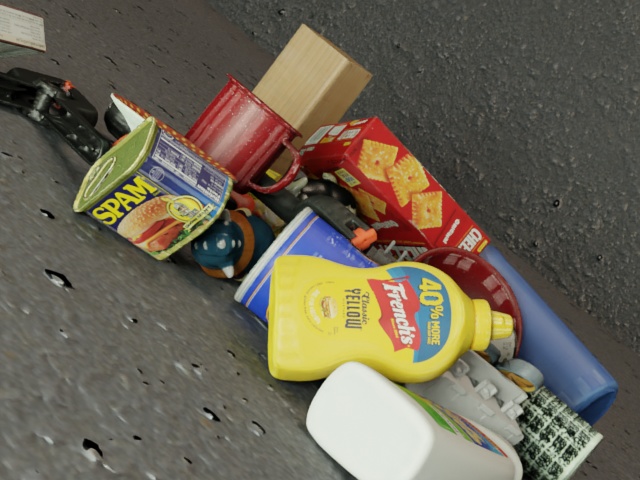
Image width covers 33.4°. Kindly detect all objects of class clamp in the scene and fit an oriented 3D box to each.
[{"bbox_3d":[-0.263,-0.130,0.976,0.164,0.036,0.210,28,10,-14],"label":"clamp"},{"bbox_3d":[-0.007,0.001,1.023,0.172,0.039,0.120,23,-40,50],"label":"clamp"}]

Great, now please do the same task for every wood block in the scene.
[{"bbox_3d":[-0.036,-0.173,1.435,0.090,0.206,0.090,43,12,23],"label":"wood block"}]

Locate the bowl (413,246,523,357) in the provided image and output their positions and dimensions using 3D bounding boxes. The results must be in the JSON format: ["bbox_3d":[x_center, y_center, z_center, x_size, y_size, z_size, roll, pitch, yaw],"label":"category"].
[{"bbox_3d":[0.150,0.091,1.220,0.161,0.055,0.162,12,61,-22],"label":"bowl"}]

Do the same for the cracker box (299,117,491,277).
[{"bbox_3d":[0.082,-0.049,1.308,0.213,0.072,0.164,46,-16,-18],"label":"cracker box"}]

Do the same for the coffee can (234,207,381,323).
[{"bbox_3d":[0.012,0.054,0.920,0.140,0.103,0.102,39,11,3],"label":"coffee can"}]

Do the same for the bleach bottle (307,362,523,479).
[{"bbox_3d":[0.094,0.163,0.846,0.103,0.068,0.250,37,5,33],"label":"bleach bottle"}]

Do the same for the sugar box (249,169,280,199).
[{"bbox_3d":[-0.032,-0.042,1.336,0.093,0.048,0.176,44,14,29],"label":"sugar box"}]

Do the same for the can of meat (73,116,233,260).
[{"bbox_3d":[-0.132,-0.038,0.848,0.083,0.102,0.057,36,44,-26],"label":"can of meat"}]

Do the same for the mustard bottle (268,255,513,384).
[{"bbox_3d":[0.056,0.064,0.838,0.191,0.096,0.058,3,-26,-6],"label":"mustard bottle"}]

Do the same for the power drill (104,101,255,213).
[{"bbox_3d":[-0.151,-0.069,1.028,0.184,0.057,0.187,38,11,-1],"label":"power drill"}]

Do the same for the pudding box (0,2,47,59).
[{"bbox_3d":[-0.302,-0.179,0.918,0.113,0.090,0.039,-17,100,-75],"label":"pudding box"}]

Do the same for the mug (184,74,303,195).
[{"bbox_3d":[-0.069,-0.090,1.010,0.117,0.081,0.093,42,5,18],"label":"mug"}]

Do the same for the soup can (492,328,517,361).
[{"bbox_3d":[0.148,0.108,1.132,0.102,0.068,0.068,6,25,-25],"label":"soup can"}]

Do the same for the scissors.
[{"bbox_3d":[0.153,0.121,1.046,0.096,0.016,0.202,38,-14,-9],"label":"scissors"}]

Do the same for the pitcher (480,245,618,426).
[{"bbox_3d":[0.247,0.136,1.323,0.149,0.145,0.243,3,38,-51],"label":"pitcher"}]
